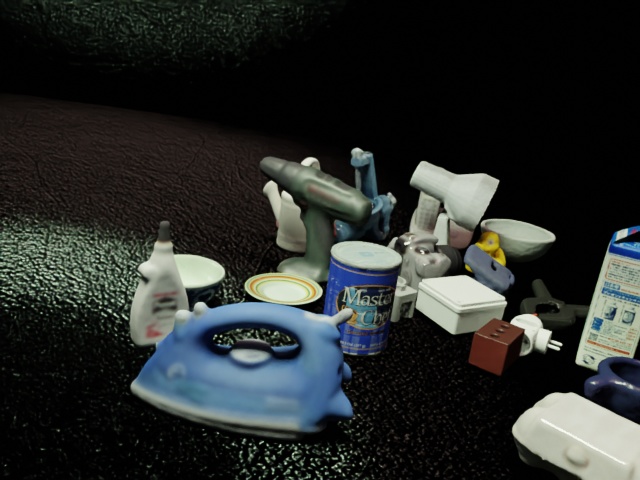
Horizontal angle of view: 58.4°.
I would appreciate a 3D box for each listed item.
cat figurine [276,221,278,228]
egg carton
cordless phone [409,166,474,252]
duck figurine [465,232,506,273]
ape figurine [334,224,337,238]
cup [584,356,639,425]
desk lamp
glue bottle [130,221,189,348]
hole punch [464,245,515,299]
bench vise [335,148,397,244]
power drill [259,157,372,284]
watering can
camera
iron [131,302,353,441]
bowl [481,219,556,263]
[{"bbox_3d":[-0.033,-0.079,1.341,0.127,0.118,0.067,9,18,7],"label":"cat figurine"},{"bbox_3d":[0.289,0.227,0.616,0.107,0.069,0.149,-11,26,-44],"label":"egg carton"},{"bbox_3d":[0.293,-0.072,1.338,0.147,0.185,0.094,11,19,13],"label":"cordless phone"},{"bbox_3d":[0.363,0.024,1.233,0.105,0.086,0.077,-8,24,-40],"label":"duck figurine"},{"bbox_3d":[0.011,0.004,1.146,0.076,0.092,0.077,0,20,-22],"label":"ape figurine"},{"bbox_3d":[0.358,0.201,0.682,0.118,0.095,0.091,2,19,-17],"label":"cup"},{"bbox_3d":[0.258,-0.053,1.219,0.203,0.213,0.118,12,19,14],"label":"desk lamp"},{"bbox_3d":[-0.212,0.057,0.768,0.078,0.173,0.037,-8,24,-39],"label":"glue bottle"},{"bbox_3d":[0.316,0.065,1.082,0.101,0.091,0.109,13,19,18],"label":"hole punch"},{"bbox_3d":[0.097,-0.104,1.302,0.121,0.220,0.208,15,20,21],"label":"bench vise"},{"bbox_3d":[-0.021,-0.035,1.064,0.229,0.208,0.076,14,20,21],"label":"power drill"},{"bbox_3d":[-0.042,-0.080,1.216,0.172,0.194,0.101,8,18,3],"label":"watering can"},{"bbox_3d":[0.214,0.041,1.100,0.137,0.101,0.142,-1,20,-25],"label":"camera"},{"bbox_3d":[-0.085,0.129,0.650,0.258,0.141,0.118,7,18,-2],"label":"iron"},{"bbox_3d":[0.453,0.009,1.333,0.167,0.075,0.167,7,18,-2],"label":"bowl"}]
